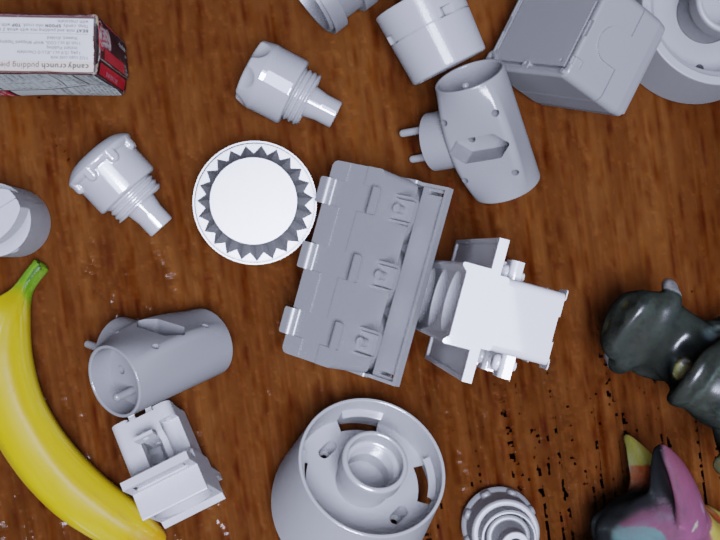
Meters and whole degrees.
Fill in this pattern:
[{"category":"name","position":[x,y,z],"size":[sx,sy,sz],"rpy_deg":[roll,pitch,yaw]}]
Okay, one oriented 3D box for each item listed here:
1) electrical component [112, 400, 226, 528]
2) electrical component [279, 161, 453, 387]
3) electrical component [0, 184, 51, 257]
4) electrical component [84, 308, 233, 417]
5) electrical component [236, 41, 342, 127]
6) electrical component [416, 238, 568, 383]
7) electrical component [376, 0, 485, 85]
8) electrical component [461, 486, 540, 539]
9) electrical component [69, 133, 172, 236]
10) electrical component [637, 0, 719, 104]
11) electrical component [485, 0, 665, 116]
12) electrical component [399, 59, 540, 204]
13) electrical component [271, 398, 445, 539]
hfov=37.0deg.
[{"category":"electrical component","position":[-0.116,0.115,0.647],"size":[0.042,0.081,0.063],"rpy_deg":[-25,69,-3]},{"category":"electrical component","position":[0.000,0.000,0.648],"size":[0.079,0.063,0.121],"rpy_deg":[15,90,37]},{"category":"electrical component","position":[-0.213,-0.029,0.634],"size":[0.043,0.081,0.043],"rpy_deg":[0,91,-3]},{"category":"electrical component","position":[-0.132,0.050,0.647],"size":[0.079,0.077,0.043],"rpy_deg":[13,112,34]},{"category":"electrical component","position":[-0.042,-0.109,0.662],"size":[0.062,0.043,0.043],"rpy_deg":[27,89,-4]},{"category":"electrical component","position":[0.073,0.024,0.630],"size":[0.063,0.121,0.078],"rpy_deg":[15,89,-6]},{"category":"electrical component","position":[0.045,-0.145,0.661],"size":[0.055,0.055,0.047],"rpy_deg":[-27,96,-3]},{"category":"electrical component","position":[0.090,0.162,0.662],"size":[0.048,0.062,0.048],"rpy_deg":[0,91,-3]},{"category":"electrical component","position":[-0.142,-0.049,0.657],"size":[0.048,0.048,0.062],"rpy_deg":[-42,99,-2]},{"category":"electrical component","position":[0.218,-0.161,0.666],"size":[0.108,0.060,0.108],"rpy_deg":[0,91,-3]},{"category":"electrical component","position":[0.127,-0.134,0.653],"size":[0.061,0.096,0.061],"rpy_deg":[27,89,-31]},{"category":"electrical component","position":[0.063,-0.082,0.663],"size":[0.079,0.043,0.077],"rpy_deg":[-7,121,29]},{"category":"electrical component","position":[0.000,0.130,0.650],"size":[0.099,0.064,0.099],"rpy_deg":[9,52,-12]}]
